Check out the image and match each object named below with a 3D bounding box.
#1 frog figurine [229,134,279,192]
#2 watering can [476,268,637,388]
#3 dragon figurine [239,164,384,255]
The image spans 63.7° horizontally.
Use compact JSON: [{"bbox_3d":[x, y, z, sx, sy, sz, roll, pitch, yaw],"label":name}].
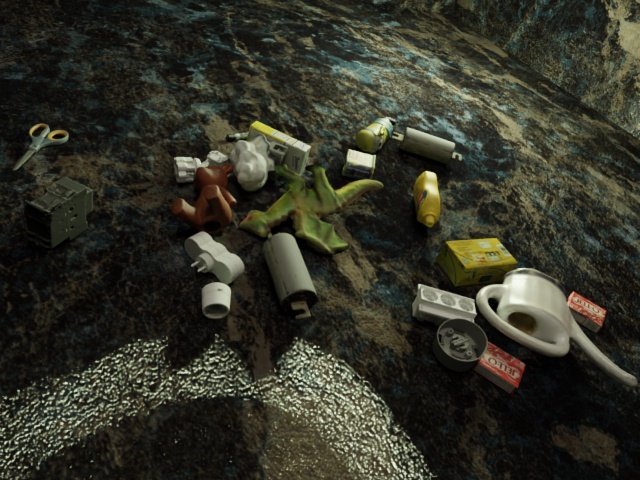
[{"bbox_3d":[-0.181,-0.178,1.281,0.123,0.134,0.163,11,39,15],"label":"frog figurine"},{"bbox_3d":[0.516,0.183,1.145,0.349,0.101,0.229,25,37,9],"label":"watering can"},{"bbox_3d":[0.004,-0.064,1.271,0.411,0.119,0.248,0,58,-20],"label":"dragon figurine"}]
